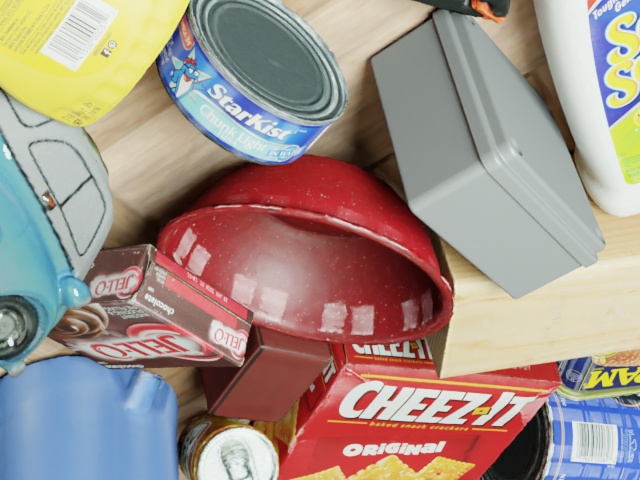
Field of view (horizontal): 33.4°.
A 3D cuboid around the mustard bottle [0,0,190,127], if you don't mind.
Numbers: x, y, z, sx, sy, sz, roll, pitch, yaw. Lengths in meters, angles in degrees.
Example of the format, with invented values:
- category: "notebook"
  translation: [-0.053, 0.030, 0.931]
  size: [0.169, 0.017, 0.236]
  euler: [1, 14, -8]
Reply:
- category: "mustard bottle"
  translation: [-0.148, -0.122, 0.415]
  size: [0.191, 0.058, 0.096]
  euler: [26, 118, -37]

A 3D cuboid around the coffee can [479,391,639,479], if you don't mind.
- category: "coffee can"
  translation: [0.196, 0.151, 0.797]
  size: [0.140, 0.103, 0.103]
  euler: [9, 135, -24]

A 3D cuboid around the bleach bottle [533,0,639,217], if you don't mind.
- category: "bleach bottle"
  translation: [0.139, -0.118, 0.501]
  size: [0.103, 0.068, 0.250]
  euler: [-25, 136, 13]

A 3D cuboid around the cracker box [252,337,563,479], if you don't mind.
- category: "cracker box"
  translation: [0.045, 0.134, 0.758]
  size: [0.164, 0.072, 0.214]
  euler: [7, 135, -23]

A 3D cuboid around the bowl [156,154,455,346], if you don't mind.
- category: "bowl"
  translation: [-0.004, 0.001, 0.576]
  size: [0.162, 0.055, 0.162]
  euler: [11, 154, 5]

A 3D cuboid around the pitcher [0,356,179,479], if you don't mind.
- category: "pitcher"
  translation: [-0.151, 0.208, 0.656]
  size: [0.145, 0.243, 0.149]
  euler: [-8, 139, -5]

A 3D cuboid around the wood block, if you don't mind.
- category: "wood block"
  translation: [0.163, 0.008, 0.630]
  size: [0.206, 0.091, 0.090]
  euler: [-7, 139, -7]

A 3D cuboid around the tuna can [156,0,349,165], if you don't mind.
- category: "tuna can"
  translation: [-0.031, -0.076, 0.482]
  size: [0.086, 0.086, 0.034]
  euler: [20, 132, -33]

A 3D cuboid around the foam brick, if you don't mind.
- category: "foam brick"
  translation: [-0.036, 0.073, 0.679]
  size: [0.051, 0.053, 0.078]
  euler: [12, 135, -28]

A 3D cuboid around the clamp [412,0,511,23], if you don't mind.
- category: "clamp"
  translation: [0.024, -0.140, 0.418]
  size: [0.209, 0.036, 0.165]
  euler: [18, 165, -40]

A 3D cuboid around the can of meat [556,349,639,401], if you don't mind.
- category: "can of meat"
  translation: [0.210, 0.059, 0.731]
  size: [0.102, 0.057, 0.084]
  euler: [-4, 136, -12]

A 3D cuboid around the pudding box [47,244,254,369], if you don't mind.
- category: "pudding box"
  translation: [-0.108, 0.041, 0.599]
  size: [0.114, 0.039, 0.090]
  euler: [-4, 150, 38]
